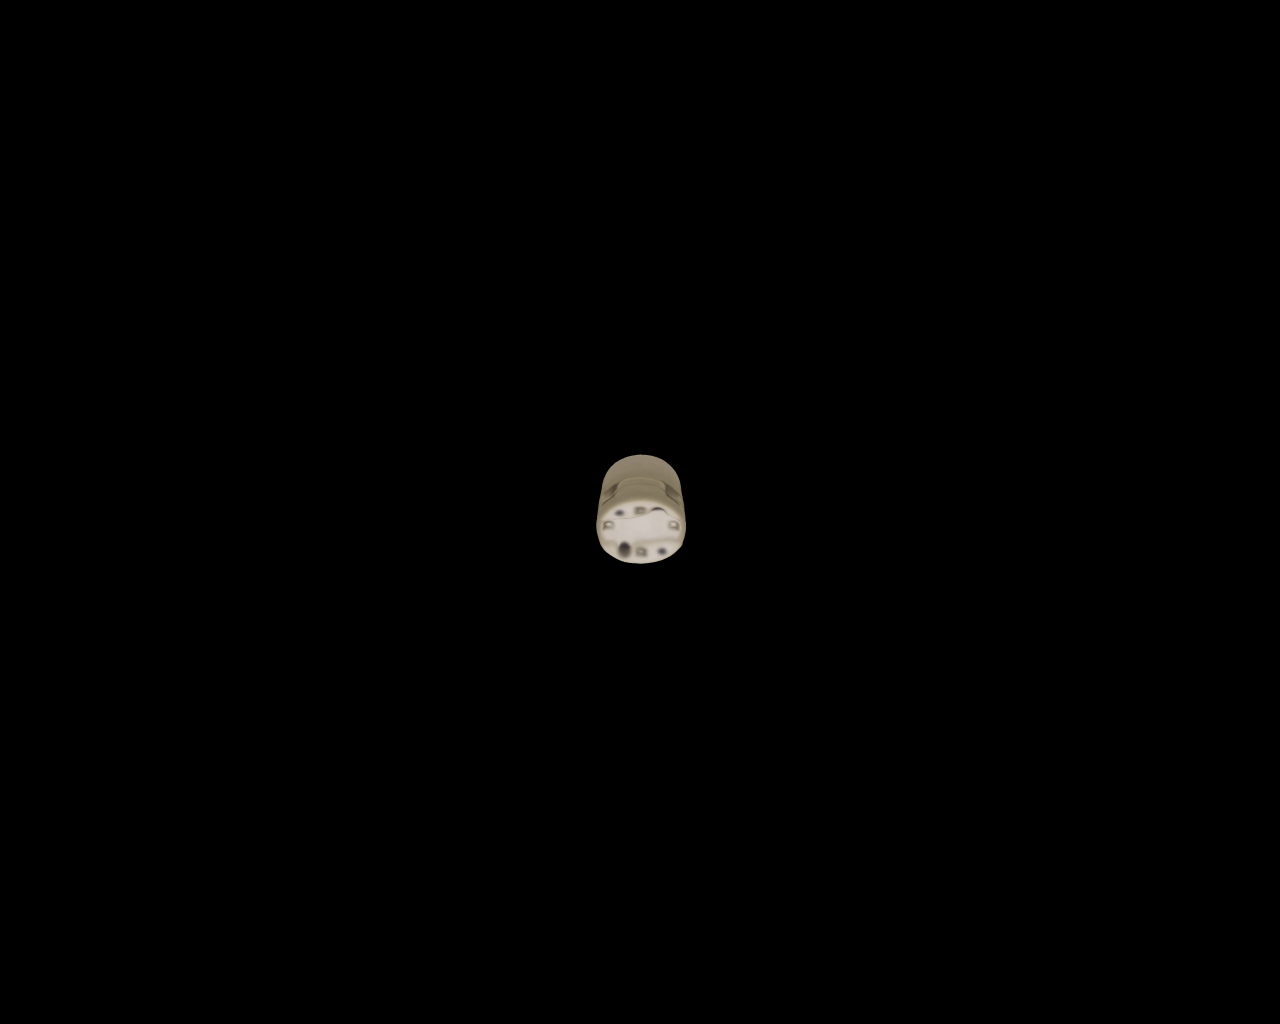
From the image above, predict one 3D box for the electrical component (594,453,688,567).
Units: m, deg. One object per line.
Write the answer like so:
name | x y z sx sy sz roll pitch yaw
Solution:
electrical component | 0.001 -0.003 0.650 0.055 0.055 0.047 0 41 0
